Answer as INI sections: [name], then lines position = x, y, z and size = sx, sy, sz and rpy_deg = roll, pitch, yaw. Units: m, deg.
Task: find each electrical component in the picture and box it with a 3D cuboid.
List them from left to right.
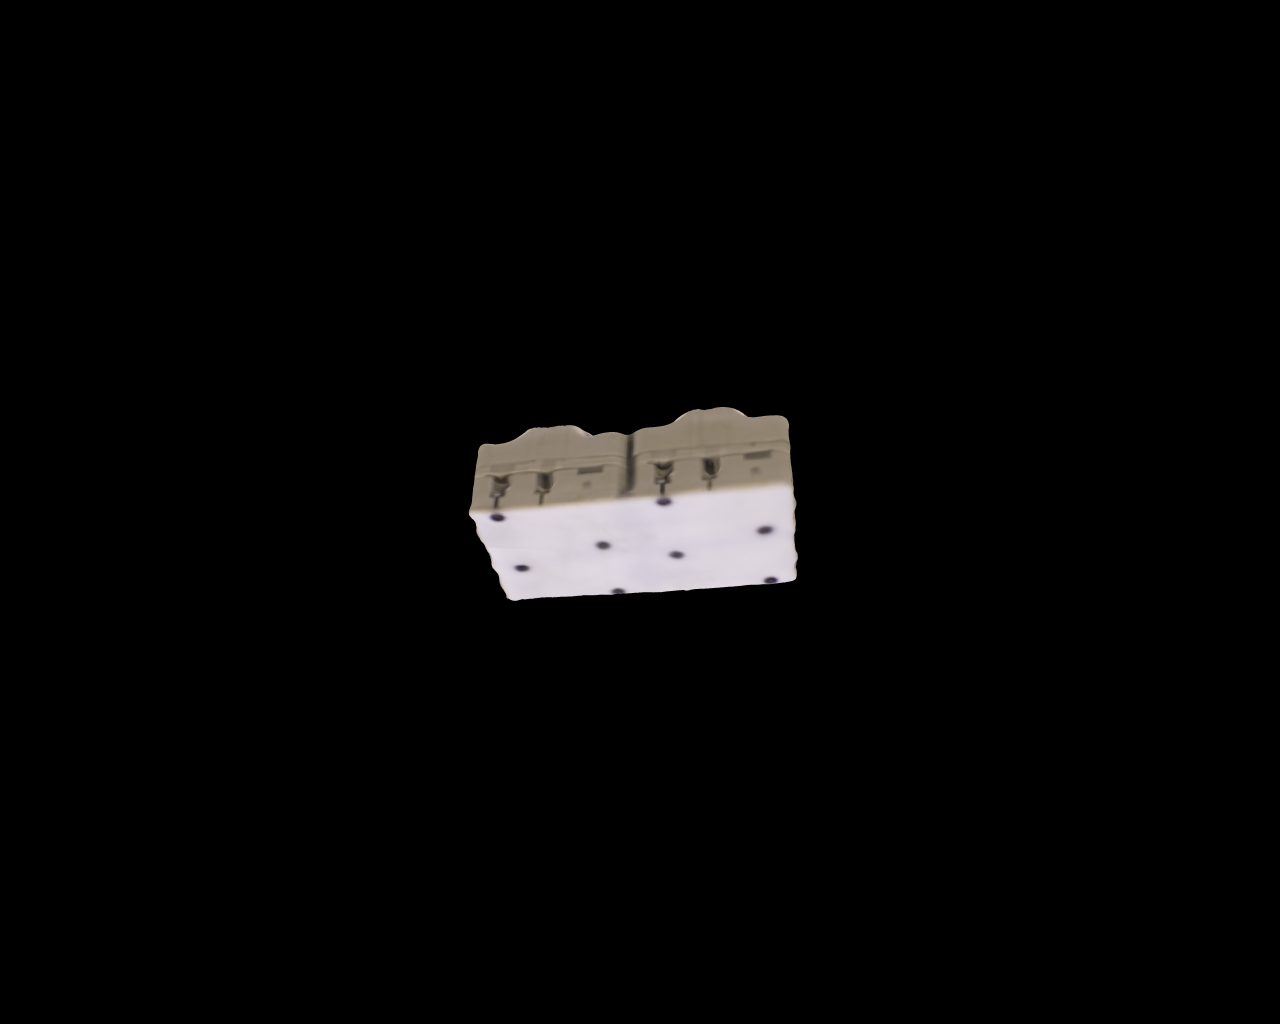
[electrical component]
position = 0.001, -0.003, 0.650
size = 0.186, 0.060, 0.105
rpy_deg = -5, -35, 7
